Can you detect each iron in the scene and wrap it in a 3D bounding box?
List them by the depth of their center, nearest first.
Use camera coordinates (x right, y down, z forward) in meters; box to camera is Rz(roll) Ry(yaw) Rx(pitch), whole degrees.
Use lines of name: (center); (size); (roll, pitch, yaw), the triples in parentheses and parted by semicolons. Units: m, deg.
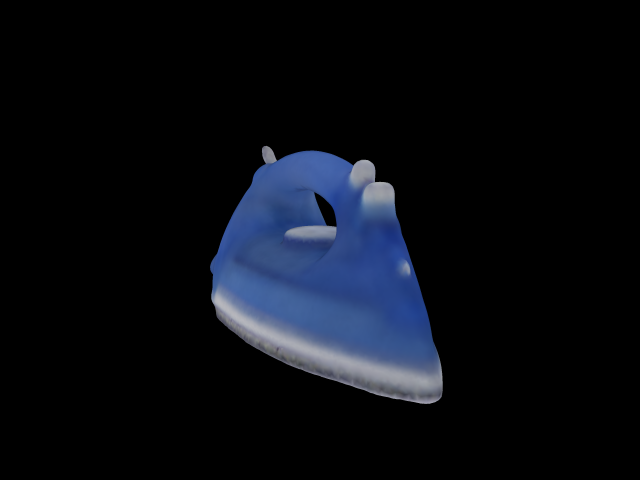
iron: (0.004, 0.001, 0.400); (0.119, 0.141, 0.257); (-4, 8, -27)
